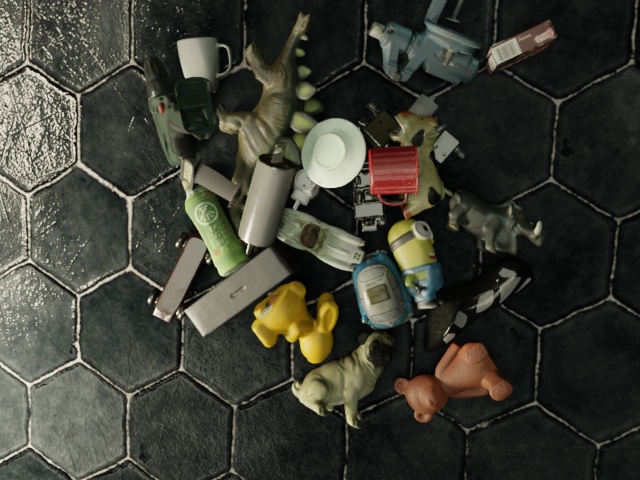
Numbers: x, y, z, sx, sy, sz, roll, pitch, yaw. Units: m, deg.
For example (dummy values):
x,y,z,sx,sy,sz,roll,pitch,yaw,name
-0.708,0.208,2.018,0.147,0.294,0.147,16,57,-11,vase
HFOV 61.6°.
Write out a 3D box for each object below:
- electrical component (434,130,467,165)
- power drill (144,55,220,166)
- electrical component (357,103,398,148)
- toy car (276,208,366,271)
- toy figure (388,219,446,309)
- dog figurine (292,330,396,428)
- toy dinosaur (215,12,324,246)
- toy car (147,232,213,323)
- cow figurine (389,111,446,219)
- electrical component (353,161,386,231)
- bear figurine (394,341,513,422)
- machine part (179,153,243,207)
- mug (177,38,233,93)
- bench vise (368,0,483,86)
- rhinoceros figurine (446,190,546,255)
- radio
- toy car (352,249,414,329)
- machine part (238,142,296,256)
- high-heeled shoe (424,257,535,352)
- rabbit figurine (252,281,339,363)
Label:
x,y,z,sx,sy,sz,roll,pitch,yaw,name
0.241,-0.181,1.060,0.094,0.021,0.063,41,100,3,electrical component
-0.284,-0.265,1.060,0.207,0.086,0.231,3,107,51,power drill
0.113,-0.212,1.069,0.102,0.045,0.078,39,77,2,electrical component
-0.002,-0.003,1.081,0.202,0.056,0.073,25,99,21,toy car
0.188,0.046,1.045,0.089,0.082,0.180,-12,83,6,toy figure
0.050,0.258,1.093,0.172,0.121,0.190,19,87,-4,dog figurine
-0.110,-0.216,1.074,0.199,0.105,0.471,28,109,2,toy dinosaur
-0.294,0.079,1.151,0.089,0.053,0.202,26,95,-5,toy car
0.185,-0.150,1.018,0.127,0.085,0.194,-21,114,4,cow figurine
0.097,-0.084,1.044,0.058,0.115,0.134,-4,92,11,electrical component
0.250,0.280,1.044,0.196,0.132,0.120,-31,87,4,bear figurine
-0.219,-0.116,1.064,0.139,0.039,0.084,28,138,7,machine part
-0.231,-0.354,1.098,0.110,0.081,0.107,-2,106,5,mug
0.215,-0.401,0.987,0.224,0.129,0.240,24,116,-1,bench vise
0.336,-0.031,1.036,0.190,0.073,0.112,26,87,8,rhinoceros figurine
-0.149,0.096,1.089,0.229,0.131,0.073,-35,88,10,radio
0.122,0.104,1.062,0.109,0.103,0.161,-18,93,9,toy car
-0.104,-0.076,1.043,0.079,0.079,0.243,21,114,7,machine part
0.313,0.134,1.065,0.145,0.086,0.248,15,118,-23,high-heeled shoe
-0.033,0.170,1.102,0.162,0.122,0.173,-41,102,0,rabbit figurine
